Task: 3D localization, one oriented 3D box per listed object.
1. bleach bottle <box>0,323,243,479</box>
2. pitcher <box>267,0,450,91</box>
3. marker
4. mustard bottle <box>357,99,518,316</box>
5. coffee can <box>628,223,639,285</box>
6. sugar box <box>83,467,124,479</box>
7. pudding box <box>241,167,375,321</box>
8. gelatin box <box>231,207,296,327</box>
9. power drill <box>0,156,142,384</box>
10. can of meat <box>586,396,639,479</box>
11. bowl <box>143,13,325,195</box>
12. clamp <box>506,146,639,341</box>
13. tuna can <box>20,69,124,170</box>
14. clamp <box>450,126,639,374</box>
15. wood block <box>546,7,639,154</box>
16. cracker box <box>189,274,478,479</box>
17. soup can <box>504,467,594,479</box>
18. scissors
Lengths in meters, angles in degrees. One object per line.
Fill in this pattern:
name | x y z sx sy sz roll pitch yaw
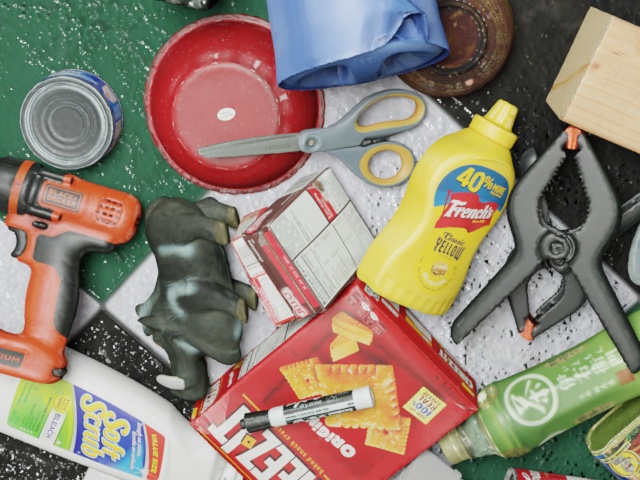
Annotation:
bleach bottle | -0.187 0.173 1.012 0.250 0.068 0.103 23 102 -6
pitcher | 0.007 -0.239 0.819 0.149 0.144 0.243 -11 89 20
marker | -0.012 0.150 0.938 0.121 0.020 0.020 -14 106 10
mustard bottle | 0.114 -0.032 0.914 0.096 0.058 0.192 21 102 -36
coffee can | 0.349 0.016 0.900 0.140 0.102 0.103 23 108 -3
sugar box | -0.213 0.305 1.065 0.093 0.048 0.176 24 104 -4
pudding box | -0.006 0.001 0.917 0.039 0.113 0.090 -20 108 42
gelatin box | -0.043 0.023 0.947 0.030 0.073 0.089 -23 105 12
power drill | -0.268 0.023 0.940 0.184 0.057 0.187 16 84 0
can of meat | 0.310 0.186 0.982 0.084 0.057 0.102 43 105 -7
bowl | -0.077 -0.111 0.917 0.162 0.055 0.162 1 107 3
clamp | 0.203 0.003 0.942 0.120 0.039 0.171 30 105 6
tuna can | -0.219 -0.106 0.940 0.086 0.033 0.086 1 108 4
clamp | 0.192 0.008 0.906 0.165 0.036 0.210 1 100 15
wood block | 0.303 -0.106 0.871 0.206 0.090 0.090 22 108 -3
cracker box | 0.012 0.150 0.984 0.214 0.072 0.164 -41 100 15
soup can | 0.225 0.255 1.003 0.102 0.068 0.068 8 108 1
scissors | 0.002 -0.069 0.908 0.201 0.016 0.096 -22 118 -13
